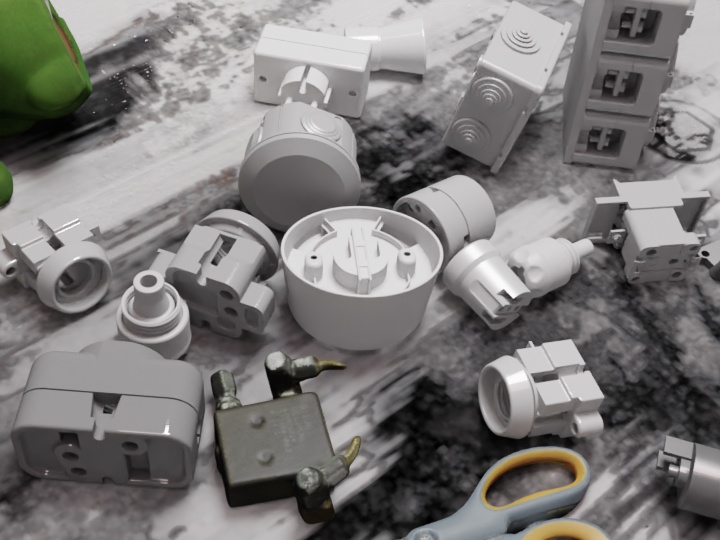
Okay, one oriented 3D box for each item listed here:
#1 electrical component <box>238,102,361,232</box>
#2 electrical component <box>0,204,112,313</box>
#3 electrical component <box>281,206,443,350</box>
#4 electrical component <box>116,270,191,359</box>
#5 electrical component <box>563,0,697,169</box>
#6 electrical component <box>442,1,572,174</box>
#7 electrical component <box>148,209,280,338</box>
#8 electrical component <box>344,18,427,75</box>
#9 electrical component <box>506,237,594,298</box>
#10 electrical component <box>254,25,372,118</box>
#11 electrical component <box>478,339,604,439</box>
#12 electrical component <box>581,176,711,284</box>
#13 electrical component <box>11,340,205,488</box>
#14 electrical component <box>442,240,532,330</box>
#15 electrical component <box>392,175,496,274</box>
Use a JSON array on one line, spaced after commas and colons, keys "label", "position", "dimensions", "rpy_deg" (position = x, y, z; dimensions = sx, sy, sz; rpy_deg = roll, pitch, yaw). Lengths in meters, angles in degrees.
[{"label": "electrical component", "position": [-0.039, -0.068, 0.718], "dimensions": [0.080, 0.080, 0.051], "rpy_deg": [4, 43, -2]}, {"label": "electrical component", "position": [-0.187, -0.005, 0.670], "dimensions": [0.066, 0.048, 0.055], "rpy_deg": [-30, 49, -28]}, {"label": "electrical component", "position": [0.000, 0.000, 0.669], "dimensions": [0.099, 0.064, 0.099], "rpy_deg": [3, 48, -3]}, {"label": "electrical component", "position": [-0.122, 0.027, 0.635], "dimensions": [0.043, 0.062, 0.043], "rpy_deg": [3, 48, -3]}, {"label": "electrical component", "position": [0.191, -0.157, 0.771], "dimensions": [0.062, 0.150, 0.089], "rpy_deg": [7, 48, 3]}, {"label": "electrical component", "position": [0.105, -0.133, 0.778], "dimensions": [0.048, 0.099, 0.099], "rpy_deg": [27, 50, 1]}, {"label": "electrical component", "position": [-0.085, 0.000, 0.667], "dimensions": [0.078, 0.058, 0.057], "rpy_deg": [17, 51, 11]}, {"label": "electrical component", "position": [0.018, -0.174, 0.845], "dimensions": [0.065, 0.044, 0.044], "rpy_deg": [-3, 48, -2]}, {"label": "electrical component", "position": [0.127, -0.006, 0.706], "dimensions": [0.061, 0.035, 0.035], "rpy_deg": [-22, 53, -26]}, {"label": "electrical component", "position": [-0.039, -0.137, 0.801], "dimensions": [0.083, 0.047, 0.075], "rpy_deg": [10, 48, 4]}, {"label": "electrical component", "position": [0.103, 0.072, 0.627], "dimensions": [0.055, 0.048, 0.066], "rpy_deg": [-6, 48, -21]}, {"label": "electrical component", "position": [0.196, -0.026, 0.726], "dimensions": [0.081, 0.042, 0.063], "rpy_deg": [-4, 50, -8]}, {"label": "electrical component", "position": [-0.135, 0.079, 0.592], "dimensions": [0.095, 0.053, 0.059], "rpy_deg": [5, 48, -1]}, {"label": "electrical component", "position": [0.082, 0.010, 0.685], "dimensions": [0.040, 0.040, 0.046], "rpy_deg": [-27, 61, -26]}, {"label": "electrical component", "position": [0.056, -0.031, 0.711], "dimensions": [0.047, 0.055, 0.055], "rpy_deg": [-29, 56, -31]}]
